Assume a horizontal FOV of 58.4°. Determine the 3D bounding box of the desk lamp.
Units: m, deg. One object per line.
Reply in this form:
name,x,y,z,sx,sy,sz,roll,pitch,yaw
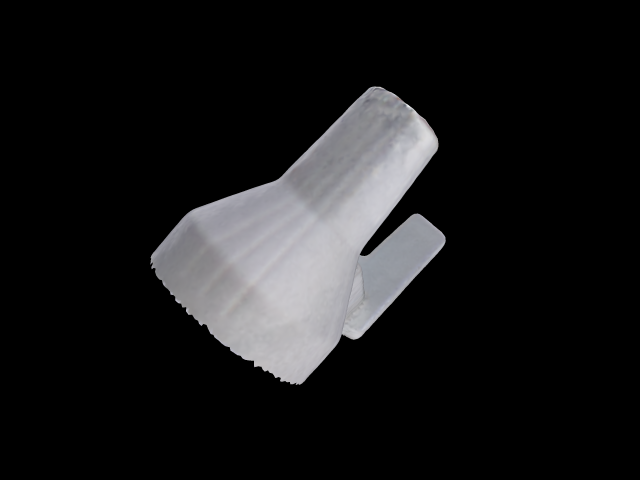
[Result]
desk lamp,0.004,0.001,0.400,0.117,0.213,0.203,41,75,14
